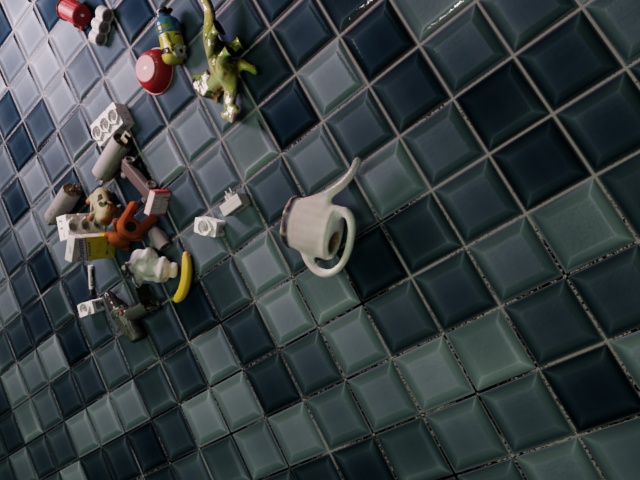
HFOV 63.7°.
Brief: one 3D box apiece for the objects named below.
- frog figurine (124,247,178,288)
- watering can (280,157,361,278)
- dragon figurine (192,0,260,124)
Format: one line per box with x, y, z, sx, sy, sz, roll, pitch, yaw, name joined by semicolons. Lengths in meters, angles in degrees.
-0.571;0.087;1.775;0.159;0.135;0.125;-14;23;-3;frog figurine
0.004;-0.072;1.428;0.225;0.345;0.104;15;11;27;watering can
-0.333;-0.543;1.590;0.239;0.414;0.123;-37;-15;35;dragon figurine
